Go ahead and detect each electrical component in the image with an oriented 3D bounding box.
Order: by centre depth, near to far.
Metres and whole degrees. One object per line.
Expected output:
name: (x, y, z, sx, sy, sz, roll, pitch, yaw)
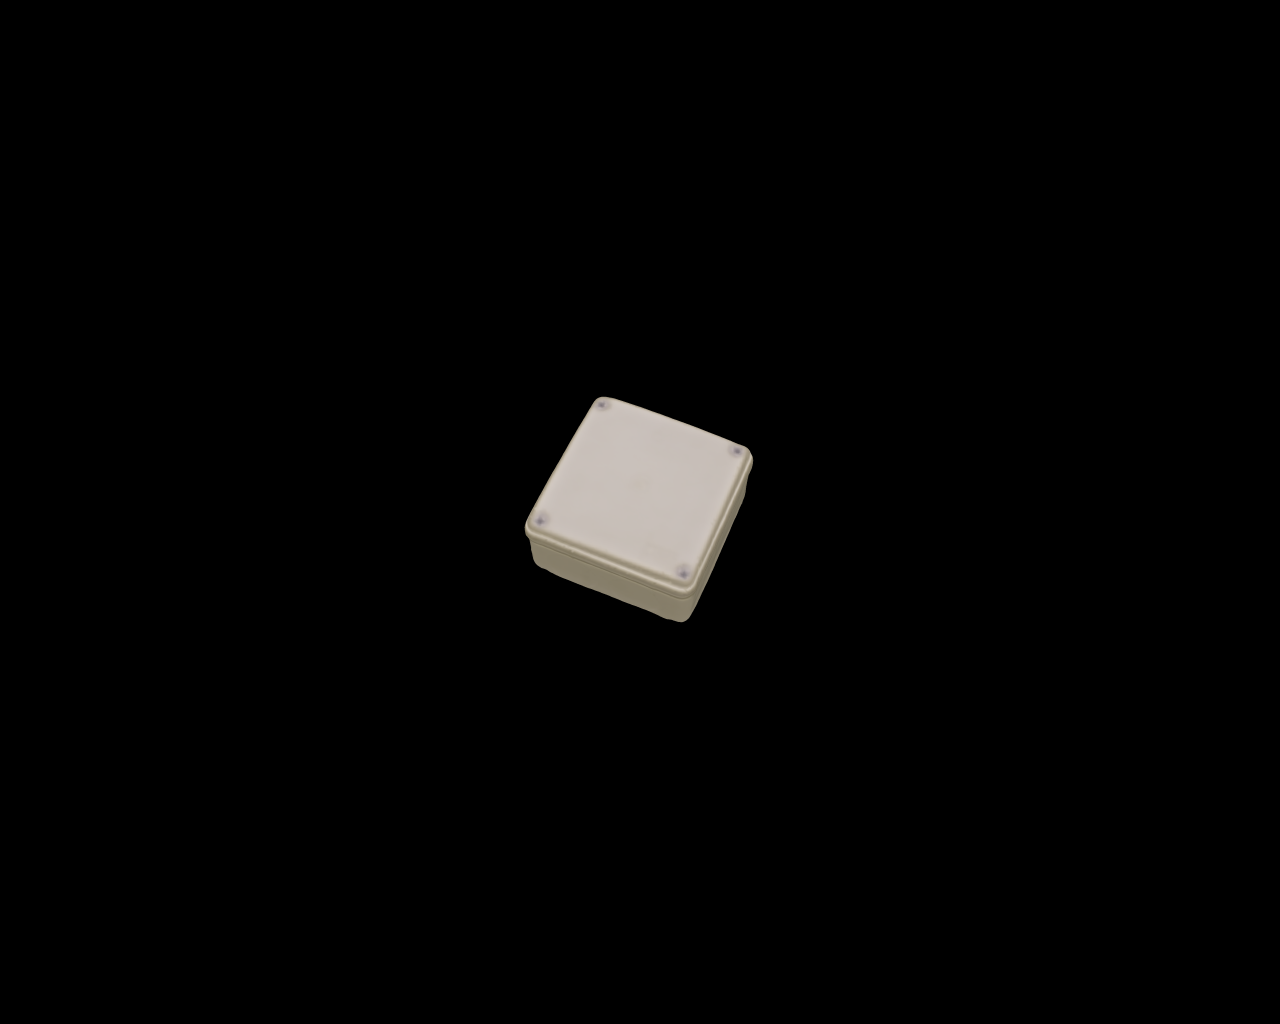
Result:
electrical component: (0.001, -0.003, 0.650, 0.109, 0.109, 0.056, 21, -28, 12)
